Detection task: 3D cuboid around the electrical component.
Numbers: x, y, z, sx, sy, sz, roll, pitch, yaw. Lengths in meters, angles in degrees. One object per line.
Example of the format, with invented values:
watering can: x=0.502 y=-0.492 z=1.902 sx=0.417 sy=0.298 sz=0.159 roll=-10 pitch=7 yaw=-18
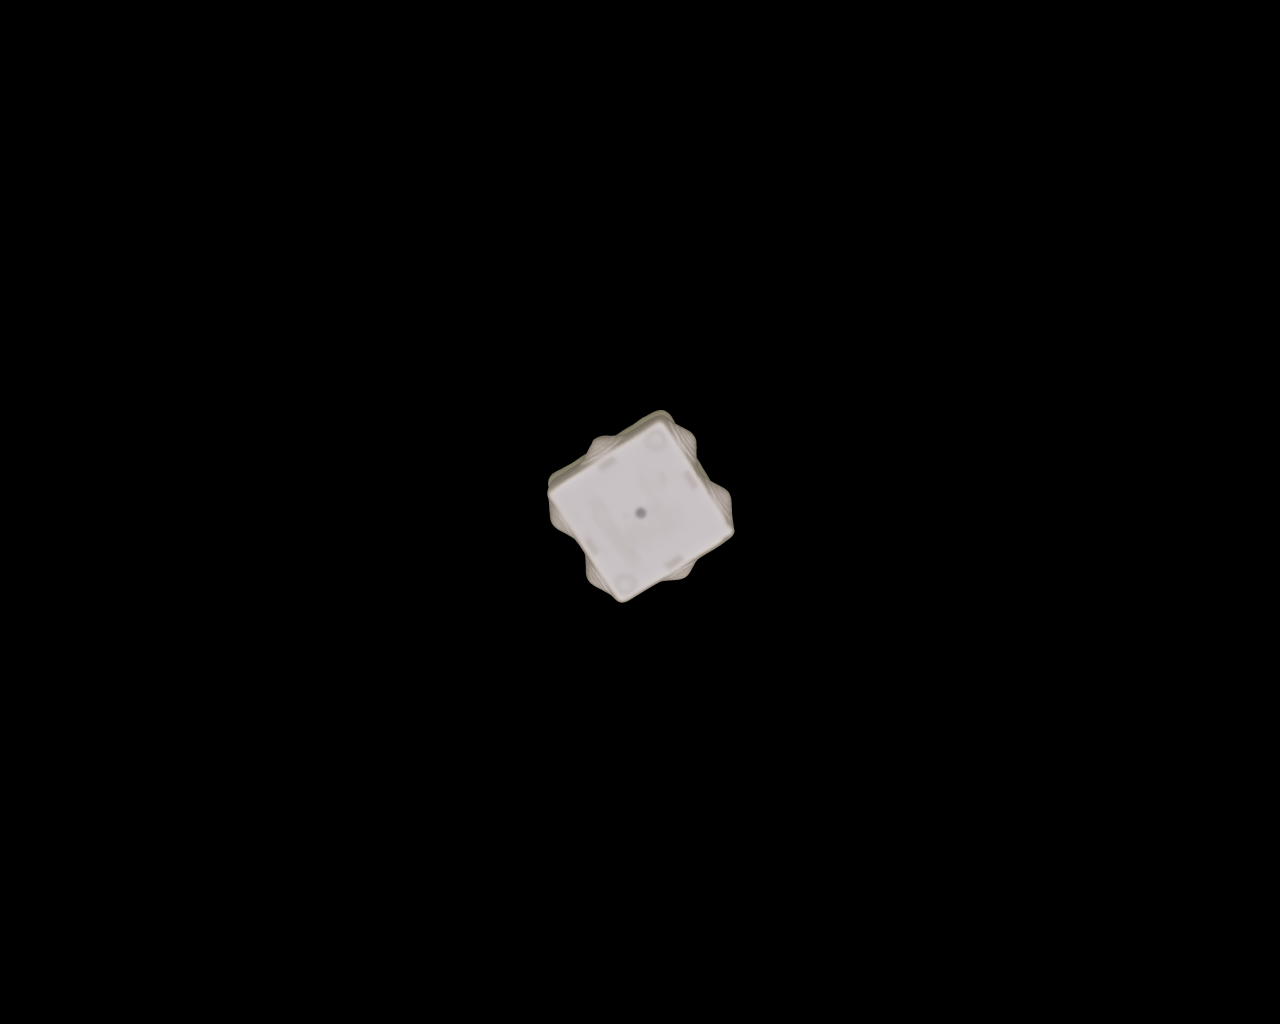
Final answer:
electrical component: x=0.001 y=-0.003 z=0.650 sx=0.100 sy=0.099 sz=0.048 roll=-31 pitch=8 yaw=5
